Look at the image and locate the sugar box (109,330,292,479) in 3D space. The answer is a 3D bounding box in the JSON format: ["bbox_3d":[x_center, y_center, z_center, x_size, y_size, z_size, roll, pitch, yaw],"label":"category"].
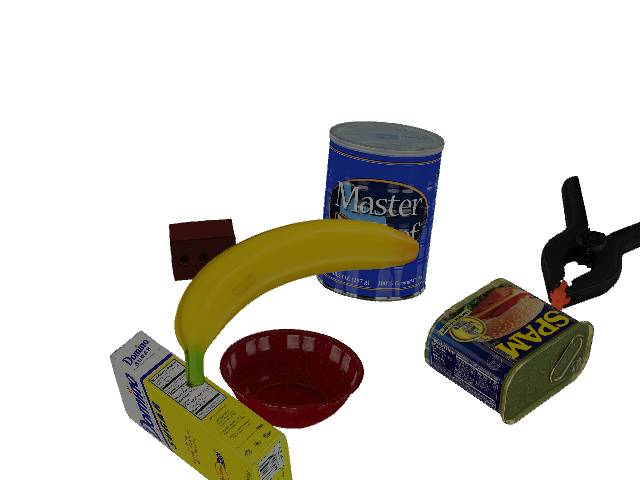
[{"bbox_3d":[-0.103,0.159,0.920,0.176,0.093,0.048,27,52,29],"label":"sugar box"}]

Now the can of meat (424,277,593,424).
[{"bbox_3d":[0.142,0.080,0.813,0.101,0.057,0.084,-27,42,-33],"label":"can of meat"}]

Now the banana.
[{"bbox_3d":[-0.024,0.025,0.710,0.197,0.069,0.037,-29,-5,-27],"label":"banana"}]

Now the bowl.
[{"bbox_3d":[-0.033,0.163,1.204,0.162,0.055,0.162,2,26,-1],"label":"bowl"}]

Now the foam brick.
[{"bbox_3d":[-0.139,0.010,1.262,0.078,0.053,0.051,-6,27,-6],"label":"foam brick"}]

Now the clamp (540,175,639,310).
[{"bbox_3d":[0.269,0.000,1.091,0.120,0.039,0.171,29,52,32],"label":"clamp"}]

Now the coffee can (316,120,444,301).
[{"bbox_3d":[0.053,-0.028,0.969,0.103,0.140,0.103,5,19,-2],"label":"coffee can"}]
